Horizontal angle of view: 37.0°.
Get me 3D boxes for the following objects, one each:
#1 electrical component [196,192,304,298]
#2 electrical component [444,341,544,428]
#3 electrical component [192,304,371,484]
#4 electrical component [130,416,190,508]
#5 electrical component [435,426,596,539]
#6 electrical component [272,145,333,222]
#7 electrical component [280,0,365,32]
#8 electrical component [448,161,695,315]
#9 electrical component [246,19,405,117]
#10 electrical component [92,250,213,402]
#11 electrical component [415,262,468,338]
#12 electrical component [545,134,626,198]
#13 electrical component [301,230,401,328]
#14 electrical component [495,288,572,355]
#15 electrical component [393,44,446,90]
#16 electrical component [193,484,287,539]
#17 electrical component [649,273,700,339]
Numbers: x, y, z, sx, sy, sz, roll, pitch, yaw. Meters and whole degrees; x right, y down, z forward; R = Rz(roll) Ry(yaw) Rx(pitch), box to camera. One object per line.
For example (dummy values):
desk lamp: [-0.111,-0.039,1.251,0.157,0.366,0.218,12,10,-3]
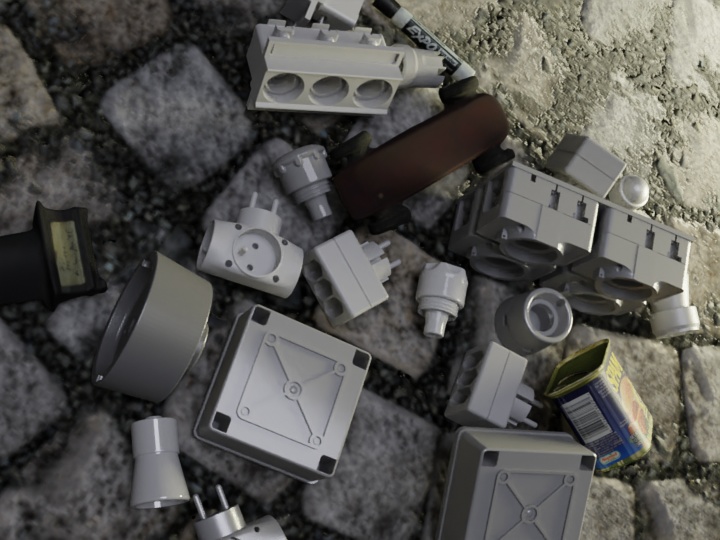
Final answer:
electrical component: [-0.086,-0.025,0.880,0.077,0.044,0.079,19,69,-17]
electrical component: [0.124,0.110,0.927,0.077,0.047,0.065,28,67,-13]
electrical component: [-0.061,0.098,0.848,0.109,0.056,0.108,25,67,-15]
electrical component: [-0.153,0.143,0.807,0.044,0.044,0.065,-1,71,-23]
electrical component: [0.126,0.188,0.880,0.109,0.056,0.108,6,99,-21]
electrical component: [-0.043,-0.072,0.912,0.048,0.048,0.062,-23,92,-26]
electrical component: [-0.030,-0.242,0.965,0.064,0.042,0.081,26,68,-15]
electrical component: [0.185,-0.019,0.956,0.186,0.105,0.060,20,69,-16]
electrical component: [-0.033,-0.175,0.932,0.121,0.078,0.063,0,53,-23]
electrical component: [-0.149,0.047,0.801,0.060,0.108,0.108,26,67,-21]
electrical component: [0.069,0.027,0.930,0.043,0.043,0.062,18,70,-17]
electrical component: [0.200,-0.083,1.008,0.047,0.065,0.076,33,95,-11]
electrical component: [0.000,0.000,0.906,0.077,0.047,0.065,-28,87,-26]
electrical component: [0.156,0.045,0.959,0.055,0.047,0.055,6,73,-21]
electrical component: [0.050,-0.185,0.985,0.046,0.040,0.040,-1,76,-29]
electrical component: [-0.102,0.202,0.809,0.077,0.043,0.079,-19,83,-26]
electrical component: [0.295,0.034,1.021,0.045,0.045,0.055,-5,78,-24]
